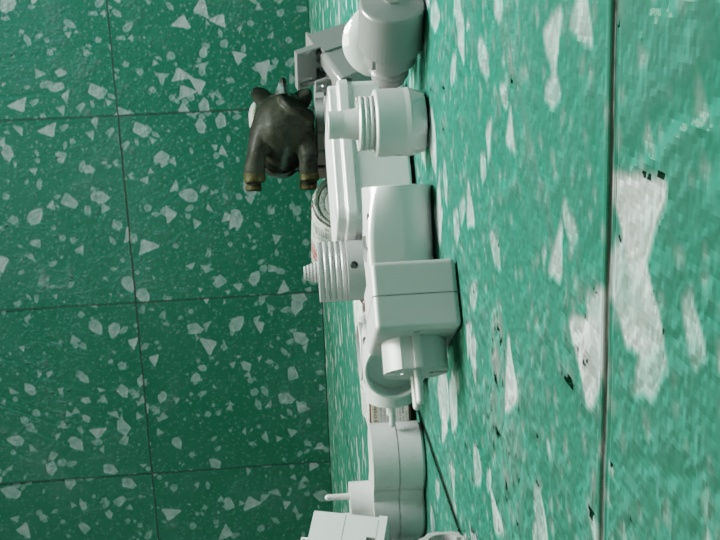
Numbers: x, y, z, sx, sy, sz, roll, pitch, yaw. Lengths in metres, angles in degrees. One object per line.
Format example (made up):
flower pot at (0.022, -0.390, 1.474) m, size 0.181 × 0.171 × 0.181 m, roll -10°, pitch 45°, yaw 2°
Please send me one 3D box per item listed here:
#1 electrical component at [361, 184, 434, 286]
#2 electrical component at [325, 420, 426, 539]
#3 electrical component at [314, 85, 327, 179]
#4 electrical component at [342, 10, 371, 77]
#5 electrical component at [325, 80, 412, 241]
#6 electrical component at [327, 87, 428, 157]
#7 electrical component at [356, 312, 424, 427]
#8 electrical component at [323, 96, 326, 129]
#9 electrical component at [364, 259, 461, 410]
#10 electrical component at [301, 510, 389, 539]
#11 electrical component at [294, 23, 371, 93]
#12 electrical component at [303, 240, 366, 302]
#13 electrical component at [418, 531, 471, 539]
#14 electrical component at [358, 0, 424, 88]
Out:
electrical component at (0.023, -0.015, 0.692) m, size 0.079 × 0.043 × 0.077 m, roll -149°, pitch 56°, yaw -85°
electrical component at (0.010, 0.179, 0.822) m, size 0.052 × 0.074 × 0.138 m, roll -101°, pitch 8°, yaw -63°
electrical component at (-0.015, -0.137, 1.063) m, size 0.089 × 0.056 × 0.050 m, roll 91°, pitch 174°, yaw -54°
electrical component at (0.013, -0.161, 0.730) m, size 0.062 × 0.048 × 0.048 m, roll -85°, pitch -6°, yaw -63°
electrical component at (0.006, -0.071, 0.805) m, size 0.108 × 0.056 × 0.108 m, roll 99°, pitch 167°, yaw -73°
electrical component at (0.010, -0.092, 0.677) m, size 0.043 × 0.062 × 0.043 m, roll 177°, pitch 90°, yaw -86°
electrical component at (0.021, 0.075, 0.785) m, size 0.077 × 0.044 × 0.079 m, roll -105°, pitch 12°, yaw -71°
electrical component at (-0.006, -0.123, 0.970) m, size 0.080 × 0.051 × 0.080 m, roll 176°, pitch 90°, yaw -86°
electrical component at (0.030, 0.040, 0.610) m, size 0.065 × 0.047 × 0.076 m, roll 100°, pitch 166°, yaw -73°
electrical component at (-0.013, 0.254, 0.781) m, size 0.089 × 0.062 × 0.150 m, roll -77°, pitch -13°, yaw -45°
electrical component at (-0.012, -0.170, 0.901) m, size 0.063 × 0.081 × 0.042 m, roll 58°, pitch 161°, yaw 30°
electrical component at (0.000, 0.000, 0.770) m, size 0.043 × 0.081 × 0.043 m, roll 177°, pitch 90°, yaw -86°
electrical component at (0.047, 0.174, 0.577) m, size 0.035 × 0.035 × 0.061 m, roll -122°, pitch 27°, yaw -82°
electrical component at (0.019, -0.142, 0.676) m, size 0.078 × 0.040 × 0.040 m, roll 91°, pitch 174°, yaw -50°
